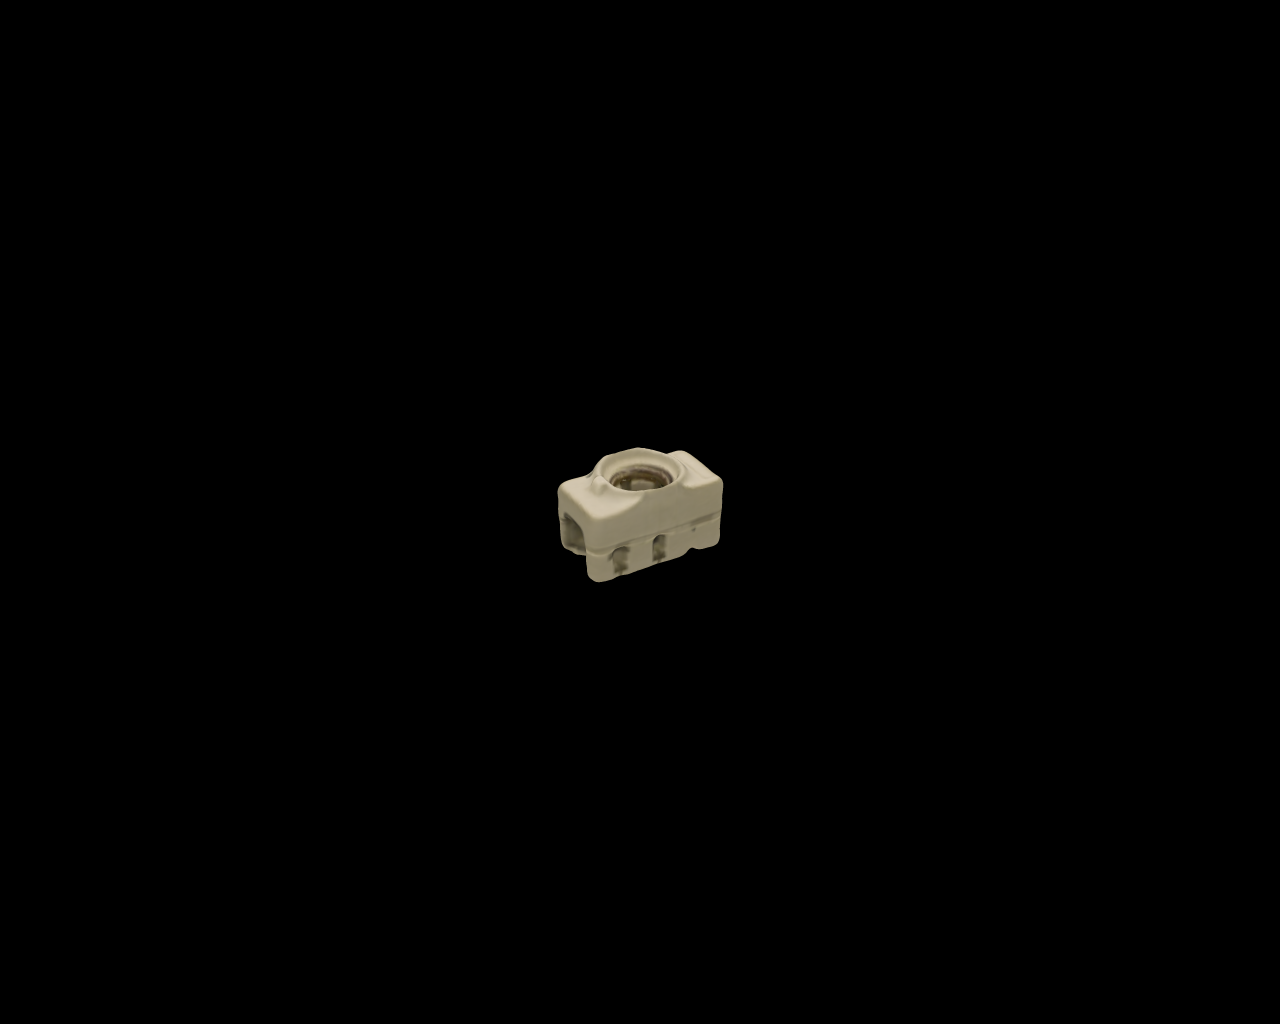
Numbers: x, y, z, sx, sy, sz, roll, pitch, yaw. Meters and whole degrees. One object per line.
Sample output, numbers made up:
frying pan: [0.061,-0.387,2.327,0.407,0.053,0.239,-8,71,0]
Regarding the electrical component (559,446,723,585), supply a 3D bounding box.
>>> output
electrical component: [0.001,-0.003,0.650,0.090,0.055,0.050,-17,36,-24]
